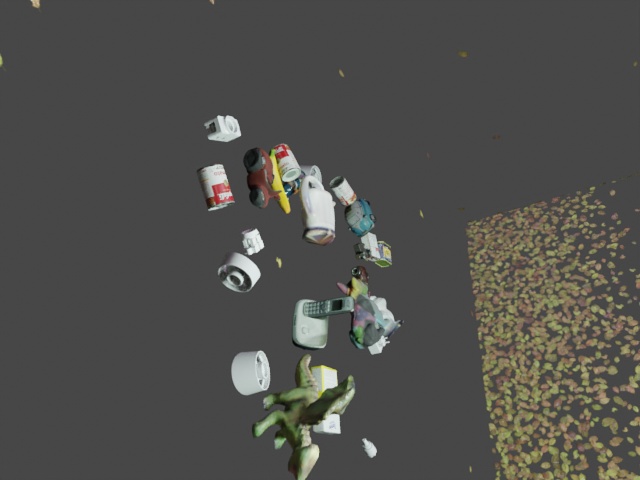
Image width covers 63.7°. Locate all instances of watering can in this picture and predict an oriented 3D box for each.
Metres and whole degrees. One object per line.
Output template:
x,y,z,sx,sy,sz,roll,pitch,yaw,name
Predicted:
0.005,-0.087,1.734,0.344,0.104,0.227,35,48,-67,watering can

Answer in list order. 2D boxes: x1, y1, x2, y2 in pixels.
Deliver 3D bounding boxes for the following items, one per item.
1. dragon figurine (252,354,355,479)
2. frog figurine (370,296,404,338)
-0.014,0.392,1.241,0.120,0.240,0.419,57,31,-20,dragon figurine
0.227,0.290,1.956,0.160,0.122,0.137,39,10,12,frog figurine
